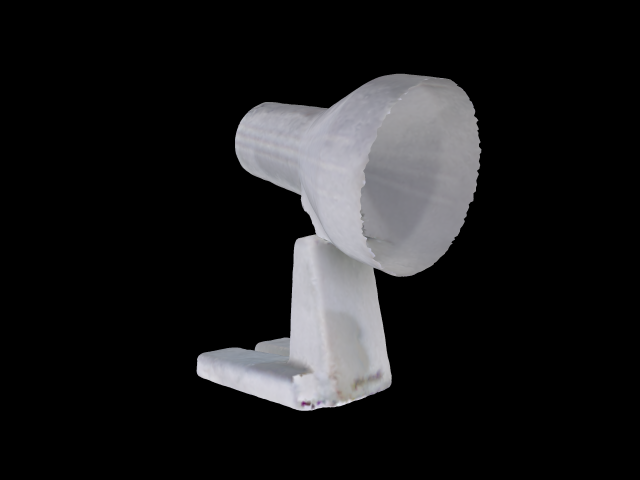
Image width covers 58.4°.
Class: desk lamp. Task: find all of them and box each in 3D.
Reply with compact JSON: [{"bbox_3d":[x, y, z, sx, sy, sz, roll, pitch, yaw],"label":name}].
[{"bbox_3d":[0.004,0.001,0.400,0.202,0.213,0.118,0,0,44],"label":"desk lamp"}]
